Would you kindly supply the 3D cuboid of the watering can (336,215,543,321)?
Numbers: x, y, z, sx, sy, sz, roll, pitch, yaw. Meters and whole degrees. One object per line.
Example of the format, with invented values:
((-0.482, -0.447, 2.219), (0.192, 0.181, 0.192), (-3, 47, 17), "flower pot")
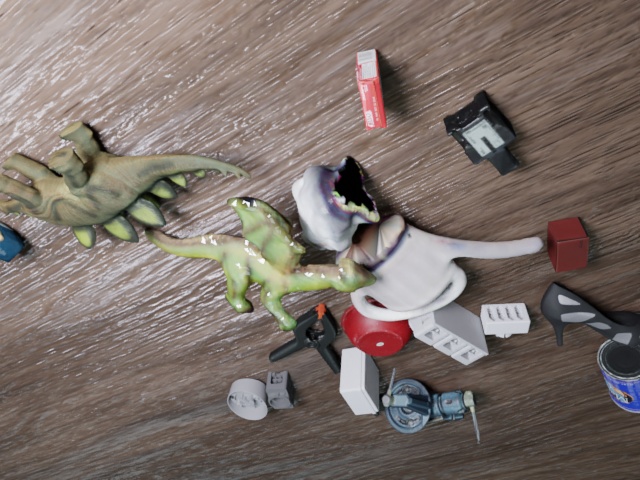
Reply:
((0.175, 0.034, 0.882), (0.222, 0.106, 0.343), (38, 125, -26), "watering can")

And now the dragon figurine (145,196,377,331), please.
((-0.110, 0.010, 0.835), (0.411, 0.125, 0.237), (23, 138, 3), "dragon figurine")

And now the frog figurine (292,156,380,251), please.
((0.002, -0.041, 0.822), (0.137, 0.124, 0.157), (54, 131, 2), "frog figurine")
